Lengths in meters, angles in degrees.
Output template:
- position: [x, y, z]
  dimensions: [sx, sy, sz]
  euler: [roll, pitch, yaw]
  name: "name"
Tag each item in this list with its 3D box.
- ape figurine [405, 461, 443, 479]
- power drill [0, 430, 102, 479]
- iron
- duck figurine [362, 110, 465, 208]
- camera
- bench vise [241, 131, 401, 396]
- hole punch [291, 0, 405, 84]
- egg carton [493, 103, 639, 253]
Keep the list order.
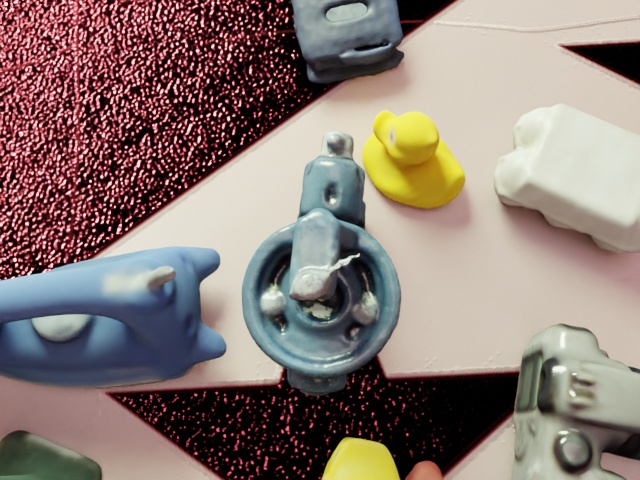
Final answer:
- position: [0.090, 0.206, 0.427]
  dimensions: [0.076, 0.092, 0.078]
  euler: [-15, 71, -3]
  name: "ape figurine"
- position: [-0.244, 0.175, 0.386]
  dimensions: [0.229, 0.208, 0.076]
  euler: [18, 73, 8]
  name: "power drill"
- position: [-0.213, 0.058, 0.460]
  dimensions: [0.258, 0.141, 0.118]
  euler: [-8, 71, -1]
  name: "iron"
- position: [0.089, -0.081, 0.527]
  dimensions: [0.104, 0.086, 0.077]
  euler: [35, 76, 12]
  name: "duck figurine"
- position: [0.228, 0.146, 0.439]
  dimensions: [0.136, 0.101, 0.143]
  euler: [11, 72, 6]
  name: "camera"
- position: [-0.008, 0.004, 0.431]
  dimensions: [0.121, 0.220, 0.207]
  euler: [-12, 71, -2]
  name: "bench vise"
- position: [0.028, -0.224, 0.575]
  dimensions: [0.108, 0.091, 0.101]
  euler: [-13, 71, -2]
  name: "hole punch"
- position: [0.239, -0.056, 0.524]
  dimensions: [0.150, 0.069, 0.107]
  euler: [26, 74, 10]
  name: "egg carton"
